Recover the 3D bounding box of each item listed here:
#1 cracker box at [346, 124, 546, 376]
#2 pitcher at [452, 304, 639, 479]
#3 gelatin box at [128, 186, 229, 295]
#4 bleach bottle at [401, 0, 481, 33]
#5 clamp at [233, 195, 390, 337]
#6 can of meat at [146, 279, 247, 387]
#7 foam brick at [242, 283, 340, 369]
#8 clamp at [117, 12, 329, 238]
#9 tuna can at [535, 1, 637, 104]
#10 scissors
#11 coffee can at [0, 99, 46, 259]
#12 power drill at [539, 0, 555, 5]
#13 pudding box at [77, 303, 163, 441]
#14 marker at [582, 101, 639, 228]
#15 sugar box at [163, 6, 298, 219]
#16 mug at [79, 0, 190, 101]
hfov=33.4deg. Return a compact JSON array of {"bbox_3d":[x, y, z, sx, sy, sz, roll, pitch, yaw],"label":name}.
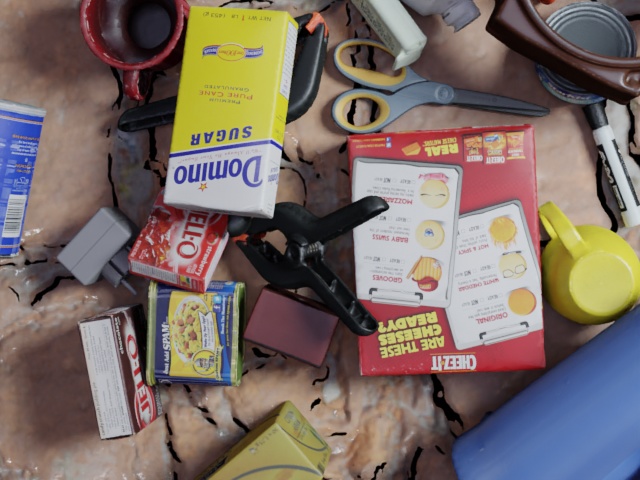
[{"bbox_3d":[0.112,0.008,0.953,0.164,0.072,0.214,-3,94,8],"label":"cracker box"},{"bbox_3d":[0.239,0.157,0.879,0.243,0.144,0.149,-45,78,23],"label":"pitcher"},{"bbox_3d":[-0.125,-0.001,0.976,0.073,0.030,0.089,16,55,7],"label":"gelatin box"},{"bbox_3d":[0.067,-0.298,0.930,0.103,0.067,0.251,-32,91,46],"label":"bleach bottle"},{"bbox_3d":[-0.006,0.001,0.939,0.172,0.039,0.120,24,105,35],"label":"clamp"},{"bbox_3d":[-0.114,0.085,0.990,0.084,0.057,0.102,2,94,5],"label":"can of meat"},{"bbox_3d":[-0.024,0.078,0.982,0.078,0.053,0.051,20,95,4],"label":"foam brick"},{"bbox_3d":[-0.076,-0.129,0.977,0.165,0.036,0.210,36,89,14],"label":"clamp"},{"bbox_3d":[0.232,-0.163,0.937,0.086,0.033,0.086,-2,79,8],"label":"tuna can"},{"bbox_3d":[0.097,-0.118,0.972,0.202,0.016,0.096,26,94,5],"label":"scissors"},{"bbox_3d":[-0.316,-0.062,0.981,0.103,0.102,0.140,12,95,5],"label":"coffee can"},{"bbox_3d":[0.257,-0.287,0.926,0.188,0.057,0.184,-33,88,5],"label":"power drill"},{"bbox_3d":[-0.182,0.120,0.983,0.039,0.090,0.113,-12,91,8],"label":"pudding box"},{"bbox_3d":[0.263,-0.070,0.956,0.020,0.020,0.121,-20,91,7],"label":"marker"},{"bbox_3d":[-0.078,-0.111,0.931,0.093,0.048,0.176,6,84,14],"label":"sugar box"},{"bbox_3d":[-0.161,-0.184,0.966,0.093,0.081,0.117,4,94,6],"label":"mug"}]
